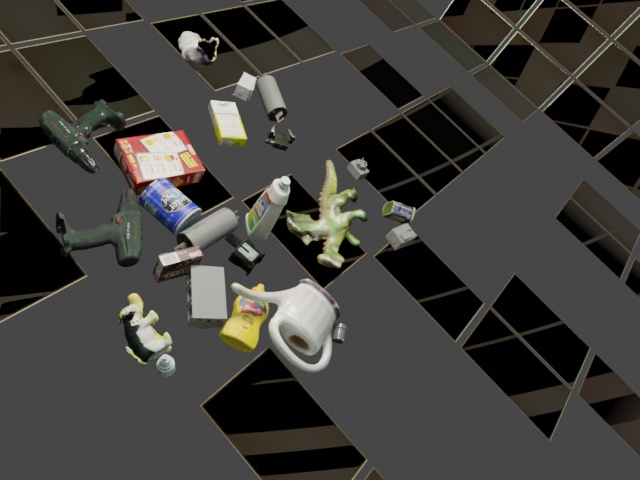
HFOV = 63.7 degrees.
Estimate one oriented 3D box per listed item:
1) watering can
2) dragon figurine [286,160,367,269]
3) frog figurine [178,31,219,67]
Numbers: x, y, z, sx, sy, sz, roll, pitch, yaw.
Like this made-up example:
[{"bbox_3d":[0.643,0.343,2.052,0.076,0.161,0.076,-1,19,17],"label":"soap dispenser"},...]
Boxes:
[{"bbox_3d":[-0.071,0.189,1.380,0.345,0.103,0.229,51,45,-13],"label":"watering can"},{"bbox_3d":[0.005,-0.084,1.665,0.244,0.119,0.418,-10,60,-25],"label":"dragon figurine"},{"bbox_3d":[-0.462,-0.700,1.892,0.160,0.120,0.140,14,49,28],"label":"frog figurine"}]
